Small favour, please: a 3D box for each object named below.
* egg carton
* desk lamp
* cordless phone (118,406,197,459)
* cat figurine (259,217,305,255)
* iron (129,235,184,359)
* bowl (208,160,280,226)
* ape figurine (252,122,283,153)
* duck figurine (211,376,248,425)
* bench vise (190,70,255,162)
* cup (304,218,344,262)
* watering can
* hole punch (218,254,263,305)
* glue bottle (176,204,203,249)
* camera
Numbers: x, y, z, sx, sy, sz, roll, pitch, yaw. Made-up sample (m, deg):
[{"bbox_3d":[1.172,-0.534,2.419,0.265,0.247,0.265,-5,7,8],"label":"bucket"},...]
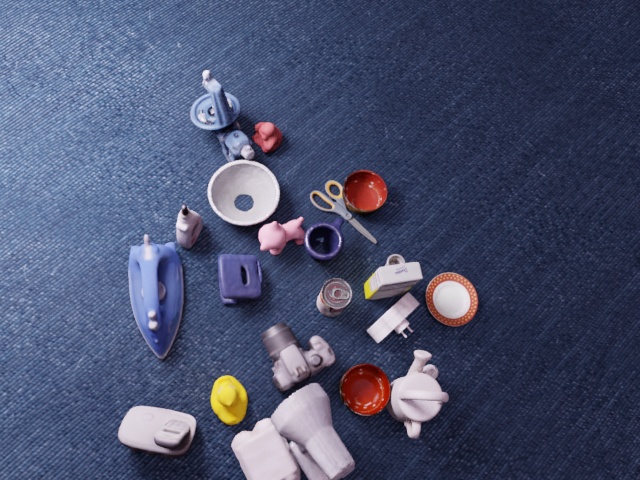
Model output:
[{"bbox_3d":[-0.109,0.455,1.187,0.107,0.069,0.150,-28,77,-15],"label":"egg carton"},{"bbox_3d":[-0.004,0.399,1.144,0.118,0.213,0.203,-33,78,-16],"label":"desk lamp"},{"bbox_3d":[-0.324,0.377,1.124,0.147,0.185,0.094,9,70,-4],"label":"cordless phone"},{"bbox_3d":[-0.091,-0.016,1.323,0.128,0.117,0.067,-28,77,-15],"label":"cat figurine"},{"bbox_3d":[-0.355,0.119,1.230,0.119,0.141,0.258,-7,72,-10],"label":"iron"},{"bbox_3d":[-0.179,-0.101,1.363,0.167,0.074,0.167,2,71,-7],"label":"bowl"},{"bbox_3d":[-0.129,-0.262,1.415,0.076,0.092,0.078,-1,71,-8],"label":"ape figurine"},{"bbox_3d":[-0.192,0.336,1.208,0.077,0.086,0.104,-14,74,-12],"label":"duck figurine"},{"bbox_3d":[-0.216,-0.294,1.346,0.207,0.219,0.122,34,71,5],"label":"bench vise"},{"bbox_3d":[0.012,0.005,1.342,0.091,0.095,0.118,36,71,6],"label":"cup"},{"bbox_3d":[0.205,0.324,1.207,0.101,0.194,0.173,-12,73,-11],"label":"watering can"},{"bbox_3d":[-0.179,0.084,1.292,0.101,0.091,0.108,-7,72,-10],"label":"hole punch"},{"bbox_3d":[-0.295,-0.040,1.275,0.037,0.173,0.078,20,70,0],"label":"glue bottle"},{"bbox_3d":[-0.056,0.242,1.250,0.143,0.101,0.136,-28,77,-15],"label":"camera"}]
